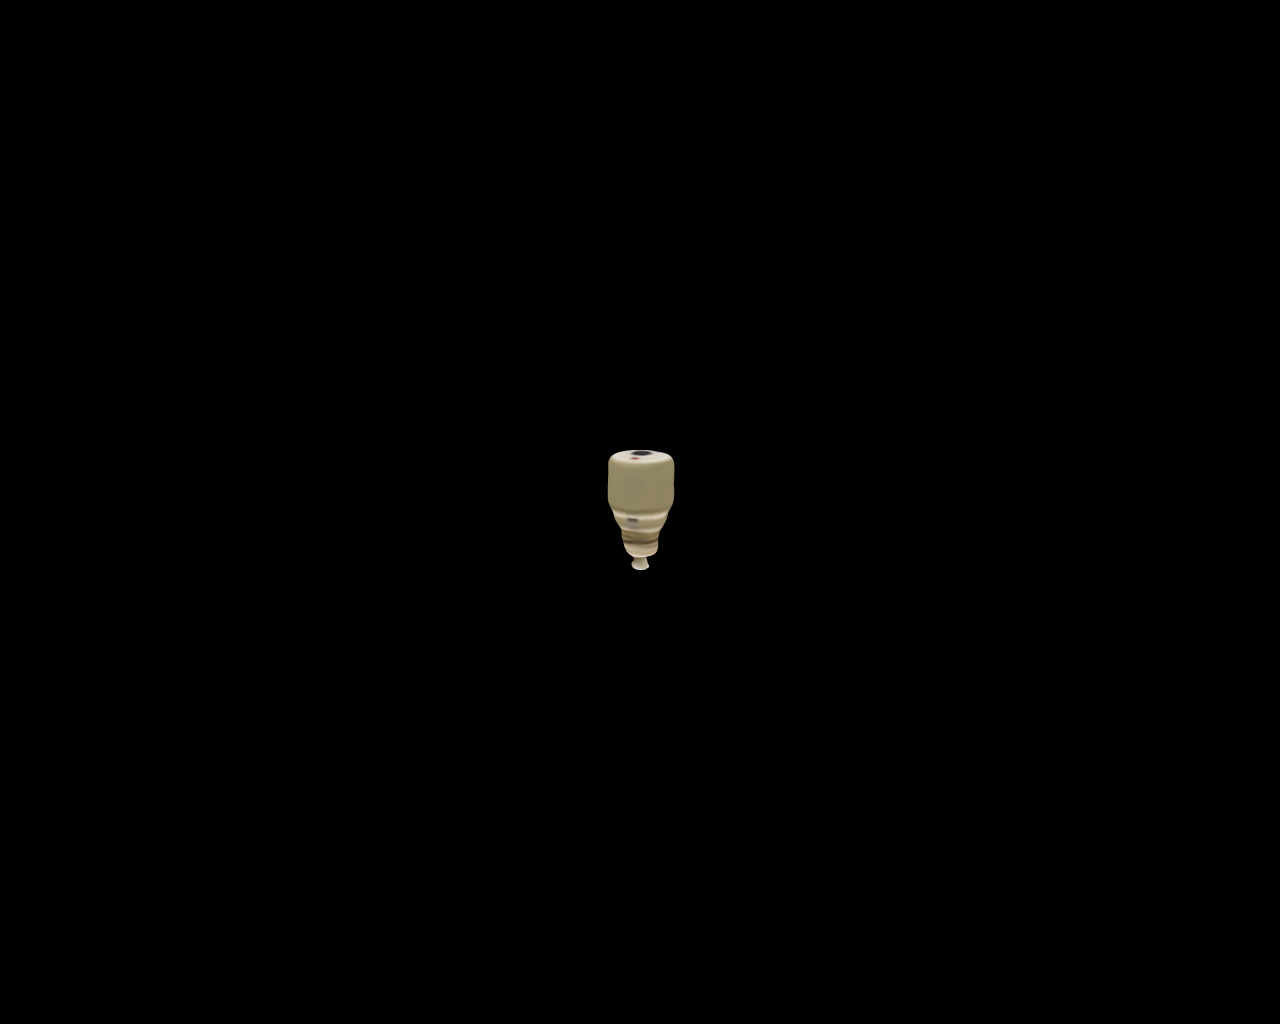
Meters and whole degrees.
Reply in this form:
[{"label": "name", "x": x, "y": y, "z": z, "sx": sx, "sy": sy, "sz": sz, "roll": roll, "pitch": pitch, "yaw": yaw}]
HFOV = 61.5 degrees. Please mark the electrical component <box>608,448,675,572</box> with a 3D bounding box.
[{"label": "electrical component", "x": 0.001, "y": -0.003, "z": 0.650, "sx": 0.040, "sy": 0.078, "sz": 0.040, "roll": 0, "pitch": 15, "yaw": 0}]
